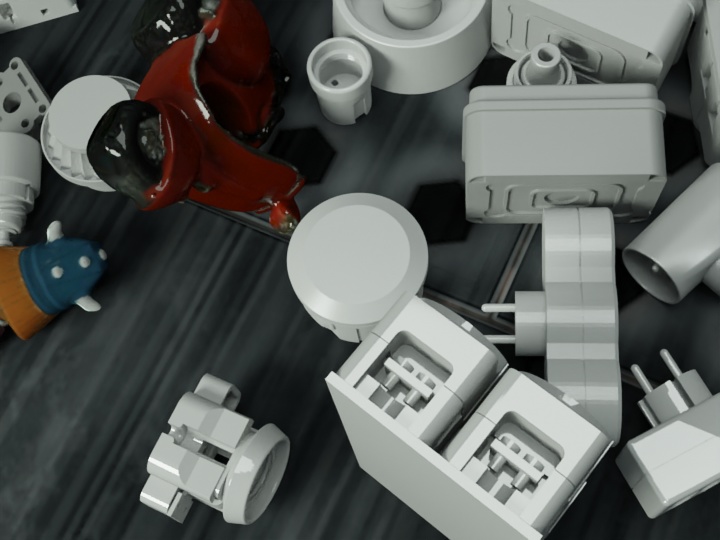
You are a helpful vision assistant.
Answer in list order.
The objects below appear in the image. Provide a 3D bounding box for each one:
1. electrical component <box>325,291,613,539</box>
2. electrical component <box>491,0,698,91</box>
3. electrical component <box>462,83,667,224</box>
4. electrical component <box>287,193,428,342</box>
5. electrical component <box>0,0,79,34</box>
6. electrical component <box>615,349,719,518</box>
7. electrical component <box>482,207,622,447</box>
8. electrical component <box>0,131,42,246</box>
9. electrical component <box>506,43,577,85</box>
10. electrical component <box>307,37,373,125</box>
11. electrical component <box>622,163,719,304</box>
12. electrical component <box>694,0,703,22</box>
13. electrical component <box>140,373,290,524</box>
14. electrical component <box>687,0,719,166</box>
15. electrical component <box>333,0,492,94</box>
[{"bbox_3d":[0.052,0.086,0.517,0.105,0.186,0.060,36,76,17],"label":"electrical component"},{"bbox_3d":[0.143,-0.156,0.662,0.113,0.078,0.057,27,76,14],"label":"electrical component"},{"bbox_3d":[0.117,-0.067,0.630,0.113,0.078,0.057,0,72,5],"label":"electrical component"},{"bbox_3d":[0.000,0.000,0.627,0.080,0.051,0.080,-2,69,4],"label":"electrical component"},{"bbox_3d":[-0.258,-0.242,0.737,0.089,0.061,0.150,-17,68,-2],"label":"electrical component"},{"bbox_3d":[0.177,0.079,0.584,0.083,0.047,0.075,-27,69,-6],"label":"electrical component"},{"bbox_3d":[0.106,0.030,0.606,0.074,0.052,0.138,0,69,8],"label":"electrical component"},{"bbox_3d":[-0.221,-0.050,0.671,0.040,0.040,0.078,-5,68,3],"label":"electrical component"},{"bbox_3d":[0.111,-0.114,0.657,0.043,0.062,0.043,-2,68,4],"label":"electrical component"},{"bbox_3d":[-0.011,-0.117,0.677,0.040,0.046,0.040,-2,69,4],"label":"electrical component"},{"bbox_3d":[0.207,-0.009,0.618,0.077,0.043,0.079,-42,72,-11],"label":"electrical component"},{"bbox_3d":[0.223,-0.172,0.683,0.061,0.035,0.035,32,74,19],"label":"electrical component"},{"bbox_3d":[-0.075,0.104,0.590,0.057,0.058,0.078,21,72,16],"label":"electrical component"},{"bbox_3d":[0.281,-0.115,0.643,0.150,0.061,0.089,-3,69,4],"label":"electrical component"},{"bbox_3d":[0.033,-0.174,0.688,0.108,0.060,0.108,-2,69,4],"label":"electrical component"}]
